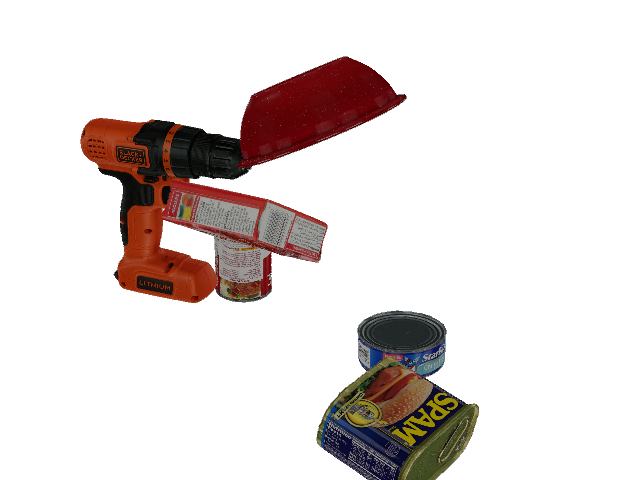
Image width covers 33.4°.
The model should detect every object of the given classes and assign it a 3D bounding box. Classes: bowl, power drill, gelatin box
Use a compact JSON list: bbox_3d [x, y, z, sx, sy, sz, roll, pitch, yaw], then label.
[{"bbox_3d":[-0.009,-0.119,0.939,0.162,0.055,0.162,-22,10,4],"label":"bowl"},{"bbox_3d":[-0.150,-0.031,1.087,0.185,0.188,0.057,11,30,22],"label":"power drill"},{"bbox_3d":[-0.047,-0.011,0.692,0.073,0.030,0.089,14,-3,27],"label":"gelatin box"}]

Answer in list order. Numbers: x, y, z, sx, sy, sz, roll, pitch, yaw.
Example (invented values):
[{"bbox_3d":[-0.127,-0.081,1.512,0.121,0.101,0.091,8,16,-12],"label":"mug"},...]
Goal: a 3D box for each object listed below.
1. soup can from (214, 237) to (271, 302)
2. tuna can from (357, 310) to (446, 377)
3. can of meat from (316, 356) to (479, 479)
[{"bbox_3d":[-0.091,0.012,1.257,0.068,0.102,0.068,1,25,-1],"label":"soup can"},{"bbox_3d":[0.079,0.101,1.033,0.086,0.034,0.086,-1,22,0],"label":"tuna can"},{"bbox_3d":[0.059,0.144,0.827,0.084,0.057,0.101,30,39,28],"label":"can of meat"}]
